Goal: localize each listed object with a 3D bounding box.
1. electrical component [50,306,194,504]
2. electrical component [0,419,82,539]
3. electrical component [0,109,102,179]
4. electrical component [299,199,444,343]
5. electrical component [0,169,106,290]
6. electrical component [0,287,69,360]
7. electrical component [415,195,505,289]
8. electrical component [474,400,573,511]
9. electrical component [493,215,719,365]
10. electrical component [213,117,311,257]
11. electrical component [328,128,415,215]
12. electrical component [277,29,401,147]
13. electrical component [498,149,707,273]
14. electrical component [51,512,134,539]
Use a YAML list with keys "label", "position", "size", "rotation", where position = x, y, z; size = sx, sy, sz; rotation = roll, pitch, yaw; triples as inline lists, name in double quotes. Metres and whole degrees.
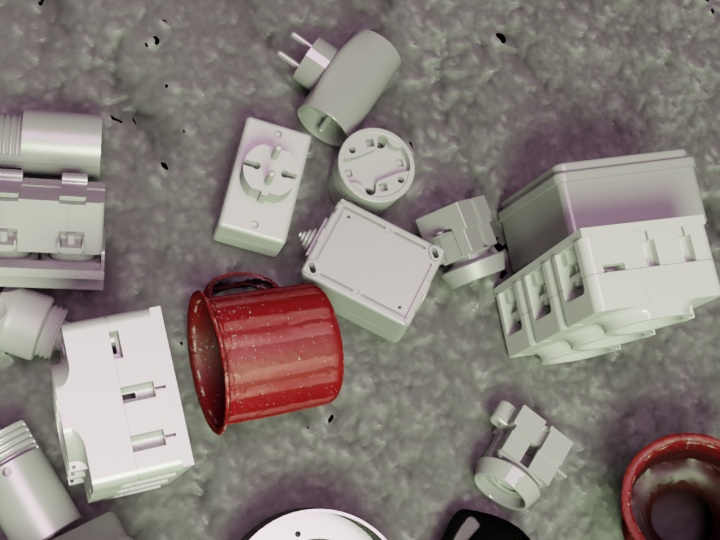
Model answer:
- label: "electrical component"
  position: [-0.146, 0.085, 0.633]
  size: [0.062, 0.150, 0.089]
  rotation: [-11, 78, -18]
- label: "electrical component"
  position: [-0.211, 0.129, 0.662]
  size: [0.043, 0.043, 0.081]
  rotation: [-30, 84, -20]
- label: "electrical component"
  position: [-0.214, -0.085, 0.718]
  size: [0.081, 0.043, 0.043]
  rotation: [3, 75, -14]
- label: "electrical component"
  position: [0.000, 0.000, 0.745]
  size: [0.096, 0.061, 0.061]
  rotation: [27, 71, 2]
- label: "electrical component"
  position: [-0.223, -0.027, 0.679]
  size: [0.121, 0.078, 0.063]
  rotation: [2, 113, -14]
- label: "electrical component"
  position: [-0.204, 0.037, 0.688]
  size: [0.062, 0.043, 0.043]
  rotation: [20, 71, -10]
- label: "electrical component"
  position: [0.074, -0.019, 0.771]
  size: [0.066, 0.048, 0.055]
  rotation: [-17, 86, -56]
- label: "electrical component"
  position: [0.110, 0.132, 0.745]
  size: [0.066, 0.048, 0.055]
  rotation: [38, 62, -3]
- label: "electrical component"
  position: [0.164, 0.019, 0.732]
  size: [0.089, 0.150, 0.061]
  rotation: [-7, 76, -16]
- label: "electrical component"
  position: [-0.064, -0.062, 0.734]
  size: [0.047, 0.075, 0.083]
  rotation: [16, 72, -10]
- label: "electrical component"
  position: [0.006, -0.067, 0.769]
  size: [0.055, 0.047, 0.055]
  rotation: [4, 75, -14]
- label: "electrical component"
  position: [-0.022, -0.143, 0.782]
  size: [0.079, 0.044, 0.077]
  rotation: [34, 70, -4]
- label: "electrical component"
  position: [0.171, -0.040, 0.772]
  size: [0.109, 0.109, 0.056]
  rotation: [-8, 80, -16]
- label: "electrical component"
  position: [-0.167, 0.215, 0.623]
  size: [0.109, 0.056, 0.108]
  rotation: [-24, 111, -19]
